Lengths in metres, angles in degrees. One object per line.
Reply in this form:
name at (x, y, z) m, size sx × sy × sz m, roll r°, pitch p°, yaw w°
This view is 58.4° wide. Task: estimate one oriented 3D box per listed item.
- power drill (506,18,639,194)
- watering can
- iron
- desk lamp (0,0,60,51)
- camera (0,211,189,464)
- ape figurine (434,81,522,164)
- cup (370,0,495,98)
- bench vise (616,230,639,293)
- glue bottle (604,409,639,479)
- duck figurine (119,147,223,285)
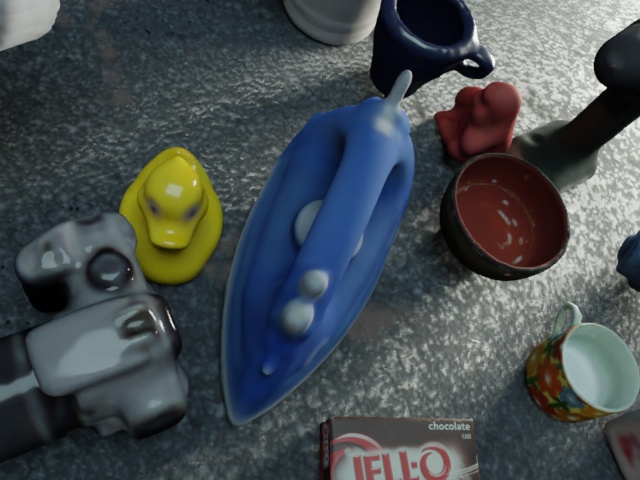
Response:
power drill at (0.261, -0.121, 0.503) m, size 0.230 × 0.208 × 0.075 m, roll -25°, pitch 76°, yaw -25°
watering can at (0.028, -0.275, 0.505) m, size 0.173 × 0.194 × 0.101 m, roll -23°, pitch 76°, yaw -25°
iron at (0.004, 0.001, 0.406) m, size 0.119 × 0.141 × 0.258 m, roll 25°, pitch 62°, yaw -5°
desk lamp at (-0.256, -0.109, 0.331) m, size 0.118 × 0.213 × 0.203 m, roll 40°, pitch 62°, yaw 3°
camera at (-0.162, 0.065, 0.348) m, size 0.137 × 0.100 × 0.143 m, roll -20°, pitch 74°, yaw -24°
ape figurine at (0.152, -0.113, 0.531) m, size 0.076 × 0.092 × 0.078 m, roll 32°, pitch 62°, yaw -1°
cup at (0.097, -0.172, 0.538) m, size 0.118 × 0.095 × 0.092 m, roll 32°, pitch 62°, yaw -2°
bench vise at (0.396, 0.030, 0.473) m, size 0.207 × 0.219 × 0.121 m, roll 25°, pitch 62°, yaw -6°
glue bottle at (0.288, 0.154, 0.411) m, size 0.037 × 0.173 × 0.078 m, roll -17°, pitch 73°, yaw -23°
duck figurine at (-0.106, -0.028, 0.416) m, size 0.078 × 0.086 × 0.104 m, roll 6°, pitch 65°, yaw -15°
